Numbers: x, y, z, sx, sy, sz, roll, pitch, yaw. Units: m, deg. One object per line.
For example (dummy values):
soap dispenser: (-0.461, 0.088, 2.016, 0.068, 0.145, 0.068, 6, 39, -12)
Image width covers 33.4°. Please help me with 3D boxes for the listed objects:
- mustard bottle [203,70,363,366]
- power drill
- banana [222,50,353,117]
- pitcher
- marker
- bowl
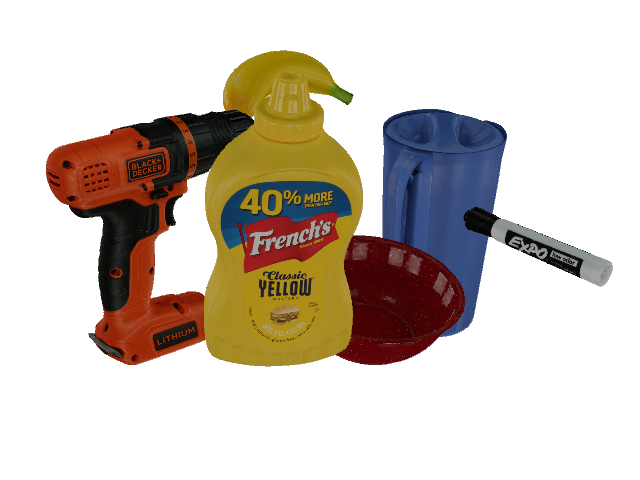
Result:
mustard bottle: (-0.023, -0.013, 0.658, 0.096, 0.192, 0.058, -1, 32, -9)
power drill: (-0.124, -0.007, 0.861, 0.184, 0.188, 0.057, -17, 25, -34)
banana: (-0.039, -0.145, 0.979, 0.070, 0.037, 0.197, 36, 30, 20)
pitcher: (0.123, -0.013, 1.190, 0.149, 0.243, 0.145, -4, 27, -13)
marker: (0.154, 0.002, 0.772, 0.121, 0.020, 0.020, 26, 17, 38)
bowl: (0.044, 0.061, 0.943, 0.162, 0.055, 0.162, 6, 32, -4)
